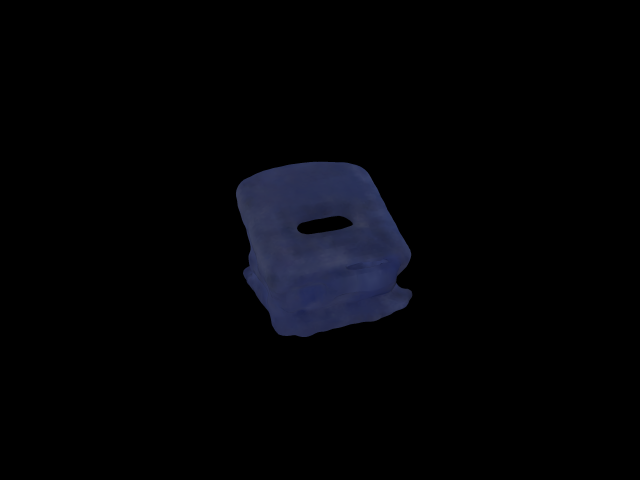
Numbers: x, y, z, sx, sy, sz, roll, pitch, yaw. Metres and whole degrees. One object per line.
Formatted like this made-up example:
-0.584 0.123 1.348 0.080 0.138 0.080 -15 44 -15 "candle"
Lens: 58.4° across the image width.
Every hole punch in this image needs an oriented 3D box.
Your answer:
0.004 0.001 0.400 0.109 0.091 0.100 -11 29 -20 "hole punch"
